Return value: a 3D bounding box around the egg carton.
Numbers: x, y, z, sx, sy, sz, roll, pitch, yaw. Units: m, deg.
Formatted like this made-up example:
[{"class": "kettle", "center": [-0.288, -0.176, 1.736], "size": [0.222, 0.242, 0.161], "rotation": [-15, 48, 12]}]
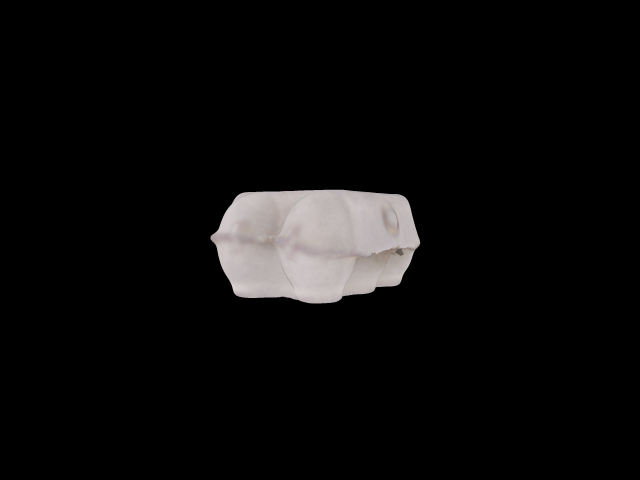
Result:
[{"class": "egg carton", "center": [0.004, 0.001, 0.400], "size": [0.107, 0.069, 0.151], "rotation": [1, 2, 28]}]
